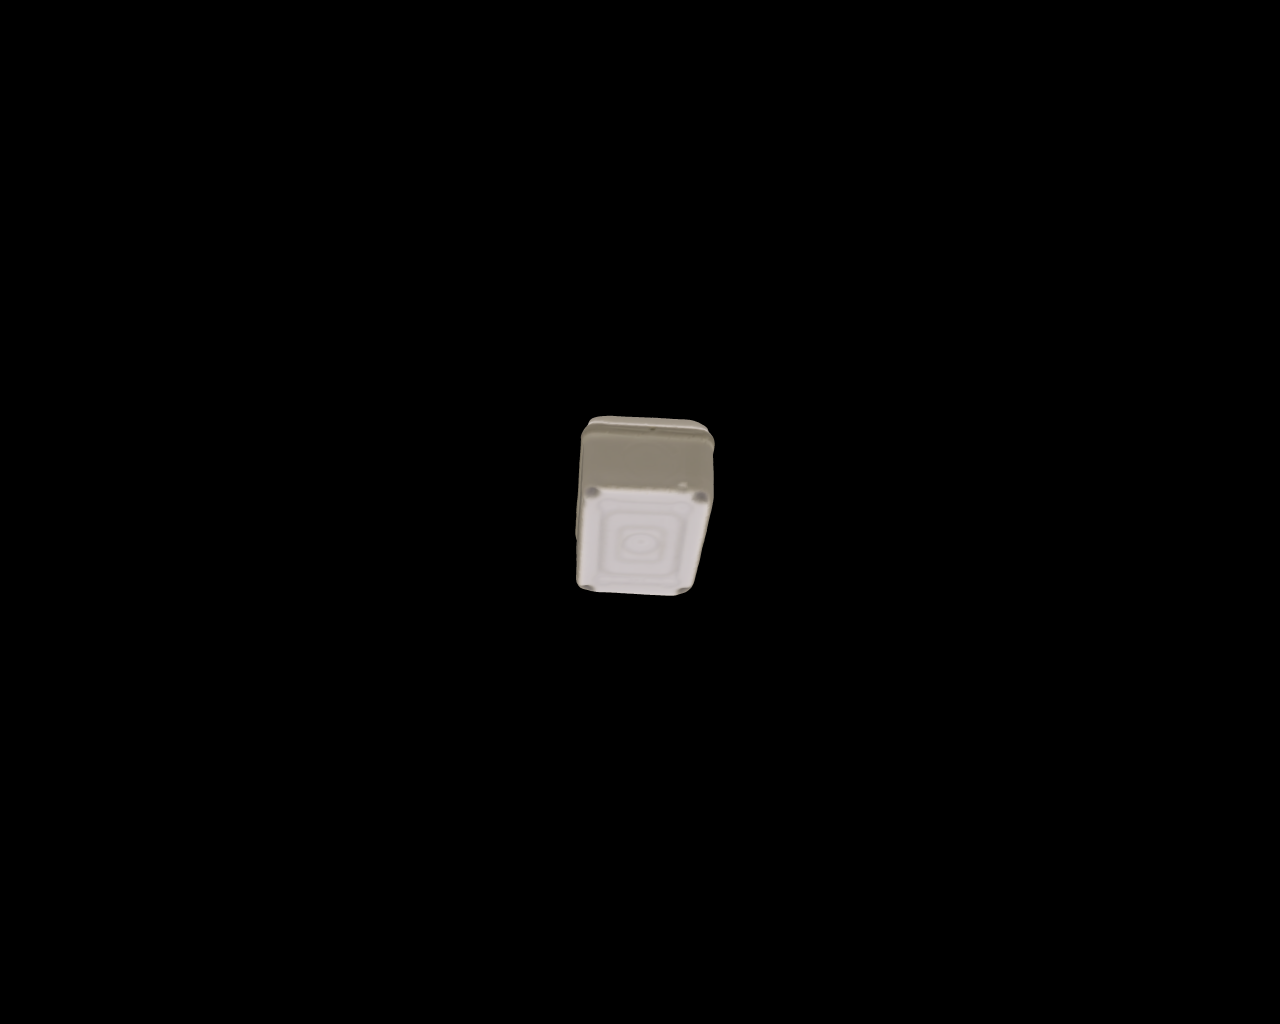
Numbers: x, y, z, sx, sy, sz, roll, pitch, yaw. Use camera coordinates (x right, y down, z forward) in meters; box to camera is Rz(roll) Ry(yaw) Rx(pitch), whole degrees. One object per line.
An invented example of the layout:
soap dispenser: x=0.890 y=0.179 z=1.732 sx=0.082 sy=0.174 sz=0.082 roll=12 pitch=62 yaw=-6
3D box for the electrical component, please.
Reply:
electrical component: x=0.001 y=-0.003 z=0.650 sx=0.078 sy=0.057 sz=0.113 roll=3 pitch=-37 yaw=-4
